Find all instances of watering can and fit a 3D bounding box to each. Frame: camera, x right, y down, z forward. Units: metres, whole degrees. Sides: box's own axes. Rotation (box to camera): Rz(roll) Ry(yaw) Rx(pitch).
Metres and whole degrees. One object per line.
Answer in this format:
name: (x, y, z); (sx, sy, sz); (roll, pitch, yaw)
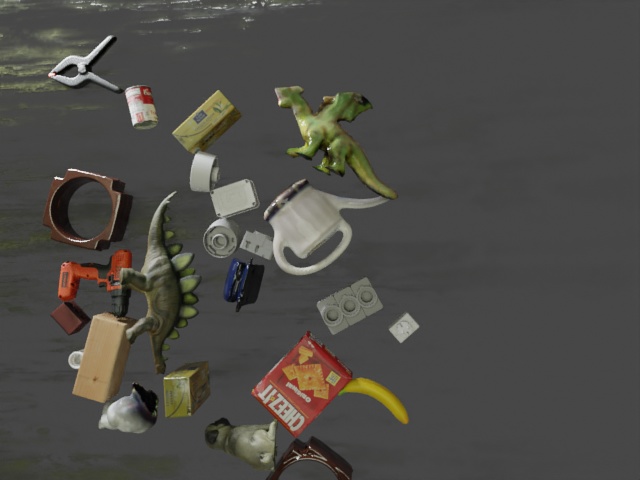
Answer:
watering can: (0.004, -0.068, 1.347); (0.350, 0.103, 0.225); (-42, 85, -12)

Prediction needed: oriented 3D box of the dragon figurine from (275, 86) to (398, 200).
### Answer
dragon figurine: (0.056, -0.285, 1.353); (0.411, 0.121, 0.244); (25, 82, 4)

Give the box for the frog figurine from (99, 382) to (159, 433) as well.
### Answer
frog figurine: (-0.506, 0.458, 1.334); (0.159, 0.136, 0.124); (-34, 70, 1)
